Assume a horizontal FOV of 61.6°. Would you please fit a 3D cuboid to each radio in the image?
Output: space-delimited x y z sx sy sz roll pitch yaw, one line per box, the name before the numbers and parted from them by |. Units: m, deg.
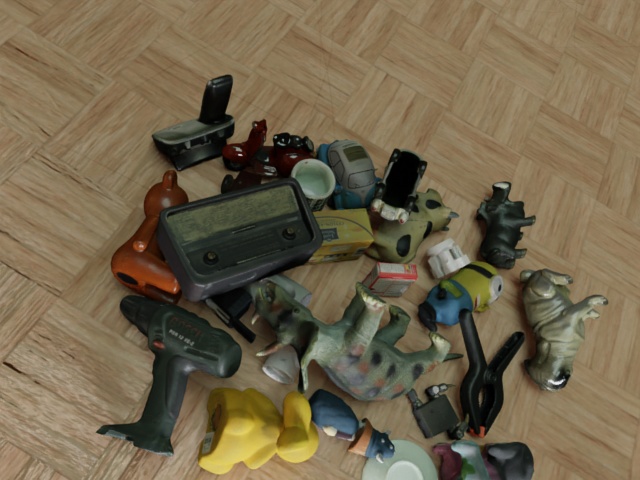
radio | -0.118 -0.003 0.818 0.229 0.073 0.131 -19 72 -27

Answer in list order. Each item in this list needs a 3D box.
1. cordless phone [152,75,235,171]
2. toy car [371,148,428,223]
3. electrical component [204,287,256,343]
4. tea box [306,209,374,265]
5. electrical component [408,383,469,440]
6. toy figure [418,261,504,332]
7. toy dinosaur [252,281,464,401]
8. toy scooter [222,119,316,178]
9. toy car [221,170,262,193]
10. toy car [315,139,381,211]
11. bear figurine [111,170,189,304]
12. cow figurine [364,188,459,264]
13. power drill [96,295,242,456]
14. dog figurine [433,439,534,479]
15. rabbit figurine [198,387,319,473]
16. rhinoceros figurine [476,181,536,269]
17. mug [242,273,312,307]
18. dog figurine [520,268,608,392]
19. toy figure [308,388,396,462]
cordless phone | -0.217 -0.214 0.948 0.146 0.184 0.089 -25 79 -25
toy car | 0.148 -0.103 0.995 0.073 0.056 0.202 24 47 3
electrical component | -0.140 0.110 0.877 0.119 0.074 0.048 38 62 9
tea box | -0.002 -0.003 0.957 0.170 0.098 0.068 -4 67 -19
electrical component | 0.202 0.288 0.904 0.078 0.045 0.102 -13 69 -22
toy figure | 0.259 0.099 0.991 0.180 0.082 0.089 -23 66 -20
toy dinosaur | 0.079 0.189 0.855 0.404 0.131 0.192 34 92 -29
toy scooter | -0.085 -0.170 0.992 0.184 0.135 0.075 3 64 -16
toy car | -0.152 -0.030 0.953 0.089 0.053 0.202 14 66 3
toy car | 0.059 -0.136 1.035 0.109 0.103 0.161 -13 71 -22
bear figurine | -0.250 -0.005 0.880 0.132 0.120 0.196 28 56 -6
cow figurine | 0.179 -0.028 1.027 0.127 0.085 0.195 33 58 8
power drill | -0.240 0.196 0.790 0.232 0.085 0.207 11 61 22
dog figurine | 0.245 0.422 0.821 0.191 0.108 0.219 8 68 -15
rabbit figurine | -0.072 0.275 0.789 0.173 0.162 0.122 25 47 -23
rhinoceros figurine | 0.370 -0.032 1.094 0.112 0.073 0.190 16 63 4
mug | -0.079 0.088 0.892 0.107 0.109 0.081 32 67 16
dog figurine | 0.415 0.164 1.003 0.173 0.121 0.190 31 75 38
toy figure | 0.049 0.296 0.851 0.154 0.058 0.064 37 67 -1
